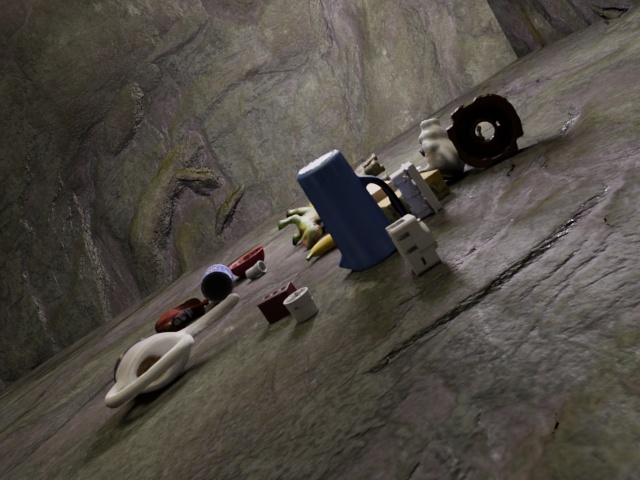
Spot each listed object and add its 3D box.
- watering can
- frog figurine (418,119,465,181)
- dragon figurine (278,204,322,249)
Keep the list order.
[{"bbox_3d":[-0.342,0.249,1.174,0.353,0.103,0.222,-41,12,-35],"label":"watering can"},{"bbox_3d":[0.321,-0.239,1.352,0.137,0.160,0.122,5,-2,-32],"label":"frog figurine"},{"bbox_3d":[0.005,-0.090,1.788,0.241,0.120,0.419,-17,25,32],"label":"dragon figurine"}]
